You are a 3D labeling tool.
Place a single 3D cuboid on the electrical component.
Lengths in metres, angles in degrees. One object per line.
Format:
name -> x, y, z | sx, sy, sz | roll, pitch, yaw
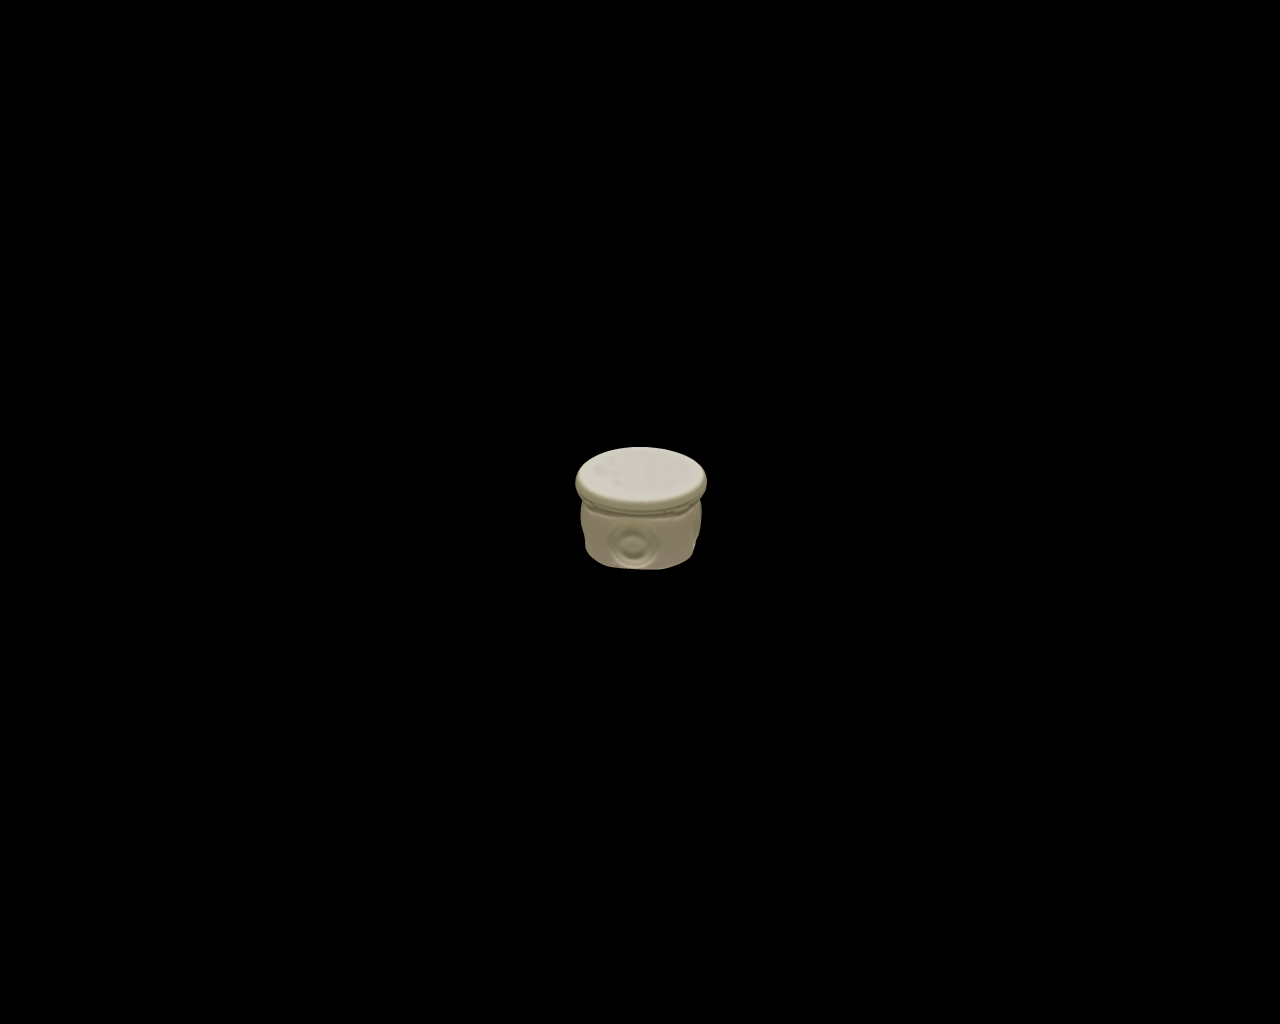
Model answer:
electrical component -> 0.001, -0.003, 0.650 | 0.080, 0.050, 0.080 | 0, 28, 0
